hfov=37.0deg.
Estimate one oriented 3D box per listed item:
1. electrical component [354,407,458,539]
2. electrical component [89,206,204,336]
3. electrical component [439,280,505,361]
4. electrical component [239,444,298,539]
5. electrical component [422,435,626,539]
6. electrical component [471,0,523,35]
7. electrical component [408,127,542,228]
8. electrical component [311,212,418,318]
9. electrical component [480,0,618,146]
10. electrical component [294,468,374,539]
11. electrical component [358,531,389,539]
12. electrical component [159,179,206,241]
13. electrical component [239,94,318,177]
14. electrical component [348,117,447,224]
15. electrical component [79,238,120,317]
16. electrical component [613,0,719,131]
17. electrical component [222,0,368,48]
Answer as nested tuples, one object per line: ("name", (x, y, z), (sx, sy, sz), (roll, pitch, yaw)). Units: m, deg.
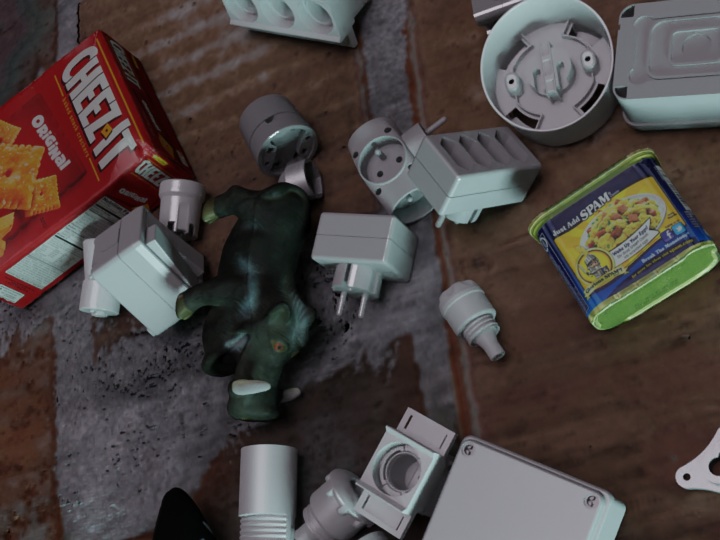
("electrical component", (0.037, 0.143, 0.750), (0.042, 0.064, 0.081), (27, 85, 34))
("electrical component", (-0.168, 0.003, 0.894), (0.061, 0.096, 0.061), (-34, 31, 13))
("electrical component", (0.084, 0.039, 0.780), (0.035, 0.035, 0.061), (-38, 62, 11))
("electrical component", (-0.069, 0.175, 0.805), (0.043, 0.043, 0.081), (-9, 68, 24))
("electrical component", (0.103, 0.180, 0.707), (0.109, 0.056, 0.108), (19, 81, 31))
("electrical component", (0.119, -0.232, 0.850), (0.056, 0.050, 0.089), (-15, 66, 22))
("electrical component", (0.078, -0.061, 0.802), (0.047, 0.083, 0.075), (55, 139, 31))
("electrical component", (0.000, 0.000, 0.830), (0.066, 0.047, 0.076), (4, 73, 28))
("electrical component", (0.143, -0.145, 0.798), (0.099, 0.064, 0.099), (-10, 68, 24))
("electrical component", (-0.021, 0.178, 0.780), (0.062, 0.048, 0.048), (-43, 58, 16))
("electrical component", (0.010, 0.217, 0.744), (0.055, 0.055, 0.047), (-47, 62, 5))
("electrical component", (-0.156, -0.052, 0.935), (0.040, 0.040, 0.046), (-3, 76, 27))
("electrical component", (-0.070, -0.114, 0.904), (0.055, 0.055, 0.047), (-39, 55, 10))
("electrical component", (0.040, -0.089, 0.843), (0.079, 0.044, 0.077), (-37, 60, 11))
("electrical component", (-0.226, 0.009, 0.949), (0.044, 0.044, 0.065), (-1, 76, 27))
("electrical component", (0.240, -0.143, 0.751), (0.113, 0.057, 0.078), (1, 72, 28))
("electrical component", (-0.057, -0.242, 0.936), (0.121, 0.078, 0.063), (17, 58, 31))
